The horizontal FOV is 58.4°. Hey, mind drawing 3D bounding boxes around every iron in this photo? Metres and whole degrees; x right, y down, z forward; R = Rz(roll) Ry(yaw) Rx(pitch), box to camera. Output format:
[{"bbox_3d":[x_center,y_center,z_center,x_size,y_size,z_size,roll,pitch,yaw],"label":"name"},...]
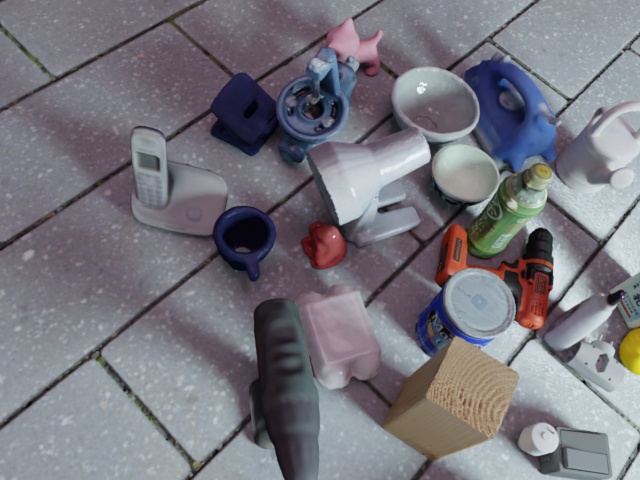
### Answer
[{"bbox_3d":[0.350,-0.262,1.062,0.119,0.141,0.258,-18,67,-18],"label":"iron"}]

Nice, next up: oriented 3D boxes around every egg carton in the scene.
[{"bbox_3d":[0.027,0.139,0.840,0.107,0.069,0.150,-14,66,-16],"label":"egg carton"}]

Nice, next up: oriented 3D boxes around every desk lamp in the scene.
[{"bbox_3d":[0.074,-0.083,0.881,0.203,0.213,0.118,-19,67,-18],"label":"desk lamp"}]

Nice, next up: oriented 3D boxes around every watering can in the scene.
[{"bbox_3d":[0.514,-0.167,1.011,0.101,0.194,0.172,-11,65,-14],"label":"watering can"}]

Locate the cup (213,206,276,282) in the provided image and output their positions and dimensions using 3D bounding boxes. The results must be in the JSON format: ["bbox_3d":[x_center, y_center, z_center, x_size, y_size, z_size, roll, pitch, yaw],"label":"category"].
[{"bbox_3d":[-0.111,0.020,0.864,0.092,0.095,0.117,-11,65,-15],"label":"cup"}]

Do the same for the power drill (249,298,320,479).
[{"bbox_3d":[-0.045,0.200,0.717,0.076,0.208,0.229,-5,64,-12],"label":"power drill"}]

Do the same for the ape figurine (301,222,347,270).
[{"bbox_3d":[0.008,0.003,0.894,0.076,0.092,0.078,16,61,-1],"label":"ape figurine"}]

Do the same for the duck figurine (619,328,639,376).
[{"bbox_3d":[0.534,0.167,0.903,0.105,0.086,0.077,-22,68,-19],"label":"duck figurine"}]

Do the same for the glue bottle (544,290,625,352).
[{"bbox_3d":[0.404,0.111,0.860,0.037,0.173,0.078,41,64,13],"label":"glue bottle"}]

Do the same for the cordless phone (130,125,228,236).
[{"bbox_3d":[-0.211,-0.089,0.852,0.147,0.185,0.094,10,62,-4],"label":"cordless phone"}]

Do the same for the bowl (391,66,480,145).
[{"bbox_3d":[0.204,-0.236,1.062,0.167,0.075,0.167,4,62,-8],"label":"bowl"}]

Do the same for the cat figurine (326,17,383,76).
[{"bbox_3d":[0.061,-0.366,1.080,0.128,0.118,0.067,-17,67,-17],"label":"cat figurine"}]

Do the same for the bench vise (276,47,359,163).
[{"bbox_3d":[-0.002,-0.259,0.956,0.121,0.220,0.207,16,61,-1],"label":"bench vise"}]

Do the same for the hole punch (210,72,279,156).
[{"bbox_3d":[-0.125,-0.219,0.987,0.101,0.091,0.109,29,62,6],"label":"hole punch"}]
